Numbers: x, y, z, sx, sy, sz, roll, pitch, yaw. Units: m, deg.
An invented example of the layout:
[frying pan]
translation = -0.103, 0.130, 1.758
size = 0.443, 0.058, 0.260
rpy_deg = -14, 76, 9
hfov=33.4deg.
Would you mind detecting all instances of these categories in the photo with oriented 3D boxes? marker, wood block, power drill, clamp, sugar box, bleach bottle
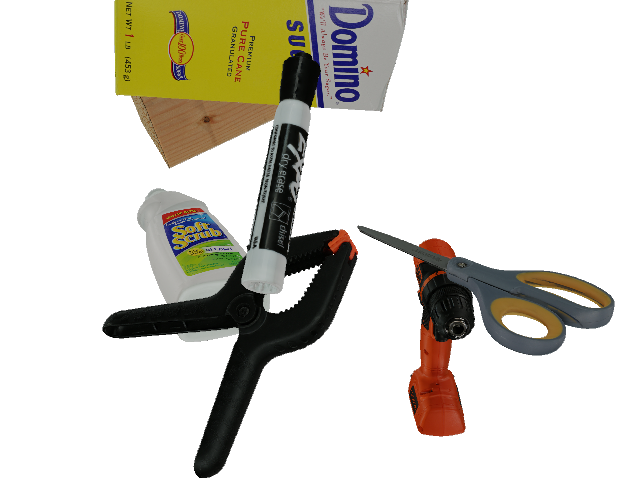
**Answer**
[marker]
translation = -0.017, -0.034, 0.500
size = 0.020, 0.121, 0.020
rpy_deg = 8, -21, 3
[wood block]
translation = -0.083, -0.169, 1.058
size = 0.206, 0.091, 0.090
rpy_deg = -26, 48, -10
[power drill]
translation = 0.130, 0.111, 1.140
size = 0.057, 0.188, 0.184
rpy_deg = 1, 24, -1
[clamp]
translation = -0.064, 0.059, 0.838
size = 0.165, 0.210, 0.036
rpy_deg = 42, -8, 30
[sugar box]
translation = -0.039, -0.131, 0.671
size = 0.176, 0.048, 0.093
rpy_deg = 4, -40, -7
[bleach bottle]
translation = -0.143, 0.011, 1.124
size = 0.102, 0.068, 0.251
rpy_deg = -9, 31, -24

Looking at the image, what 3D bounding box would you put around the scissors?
[scissors]
translation = 0.097, 0.032, 0.732
size = 0.202, 0.016, 0.096
rpy_deg = 14, 33, 25
